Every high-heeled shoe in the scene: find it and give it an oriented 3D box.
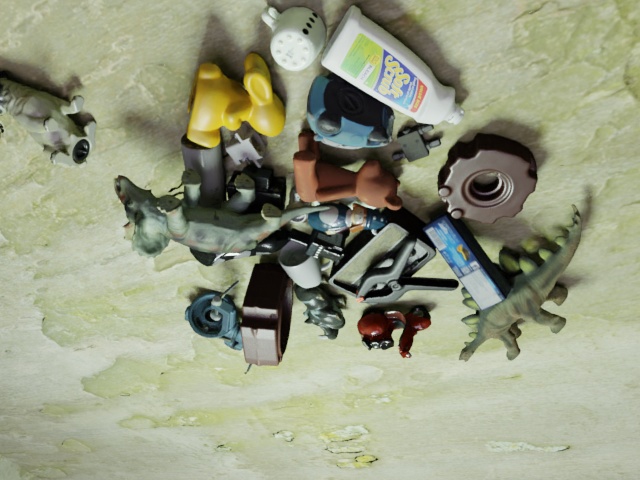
[{"bbox_3d":[-0.182,0.003,1.208,0.249,0.145,0.086,1,104,48],"label":"high-heeled shoe"}]

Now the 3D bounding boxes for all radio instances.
[{"bbox_3d":[0.133,0.038,1.140,0.131,0.073,0.229,31,131,-16],"label":"radio"}]

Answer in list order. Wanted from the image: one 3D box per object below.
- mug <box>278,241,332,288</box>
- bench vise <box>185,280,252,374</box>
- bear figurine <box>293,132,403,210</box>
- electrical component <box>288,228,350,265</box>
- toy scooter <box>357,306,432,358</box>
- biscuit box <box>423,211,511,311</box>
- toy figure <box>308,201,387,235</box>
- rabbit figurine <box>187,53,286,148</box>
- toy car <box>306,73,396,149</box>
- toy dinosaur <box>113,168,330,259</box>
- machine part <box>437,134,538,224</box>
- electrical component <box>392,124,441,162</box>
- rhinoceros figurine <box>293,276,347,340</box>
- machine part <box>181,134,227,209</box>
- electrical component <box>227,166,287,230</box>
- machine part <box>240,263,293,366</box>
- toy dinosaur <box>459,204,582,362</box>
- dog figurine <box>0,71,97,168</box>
[{"bbox_3d":[-0.025,0.054,1.196,0.110,0.081,0.107,-18,137,6],"label":"mug"},{"bbox_3d":[-0.233,0.199,1.325,0.224,0.129,0.240,32,151,7],"label":"bench vise"},{"bbox_3d":[0.054,-0.120,0.986,0.196,0.120,0.131,2,128,8],"label":"bear figurine"},{"bbox_3d":[-0.002,-0.003,1.134,0.119,0.075,0.047,25,139,-6],"label":"electrical component"},{"bbox_3d":[0.169,0.221,1.258,0.184,0.135,0.075,-10,130,22],"label":"toy scooter"},{"bbox_3d":[0.289,0.036,1.057,0.059,0.063,0.202,-36,87,34],"label":"biscuit box"},{"bbox_3d":[0.053,-0.042,1.056,0.155,0.058,0.064,2,107,25],"label":"toy figure"},{"bbox_3d":[-0.137,-0.243,0.941,0.173,0.122,0.162,15,125,-20],"label":"rabbit figurine"},{"bbox_3d":[0.044,-0.208,0.930,0.161,0.109,0.103,16,157,-17],"label":"toy car"},{"bbox_3d":[-0.200,-0.030,1.035,0.405,0.131,0.192,11,144,-15],"label":"toy dinosaur"},{"bbox_3d":[0.305,-0.107,0.984,0.179,0.056,0.179,5,132,6],"label":"machine part"},{"bbox_3d":[0.168,-0.175,0.974,0.094,0.021,0.063,-18,125,27],"label":"electrical component"},{"bbox_3d":[0.003,0.167,1.288,0.112,0.073,0.190,-15,126,23],"label":"rhinoceros figurine"},{"bbox_3d":[-0.228,-0.129,1.067,0.079,0.079,0.243,8,132,5],"label":"machine part"},{"bbox_3d":[-0.129,-0.087,1.098,0.115,0.058,0.134,6,133,5],"label":"electrical component"},{"bbox_3d":[-0.116,0.169,1.228,0.087,0.201,0.201,4,132,6],"label":"machine part"},{"bbox_3d":[0.420,0.117,1.133,0.198,0.105,0.471,27,127,-7],"label":"toy dinosaur"},{"bbox_3d":[-0.554,-0.228,1.051,0.191,0.121,0.172,20,131,14],"label":"dog figurine"}]
